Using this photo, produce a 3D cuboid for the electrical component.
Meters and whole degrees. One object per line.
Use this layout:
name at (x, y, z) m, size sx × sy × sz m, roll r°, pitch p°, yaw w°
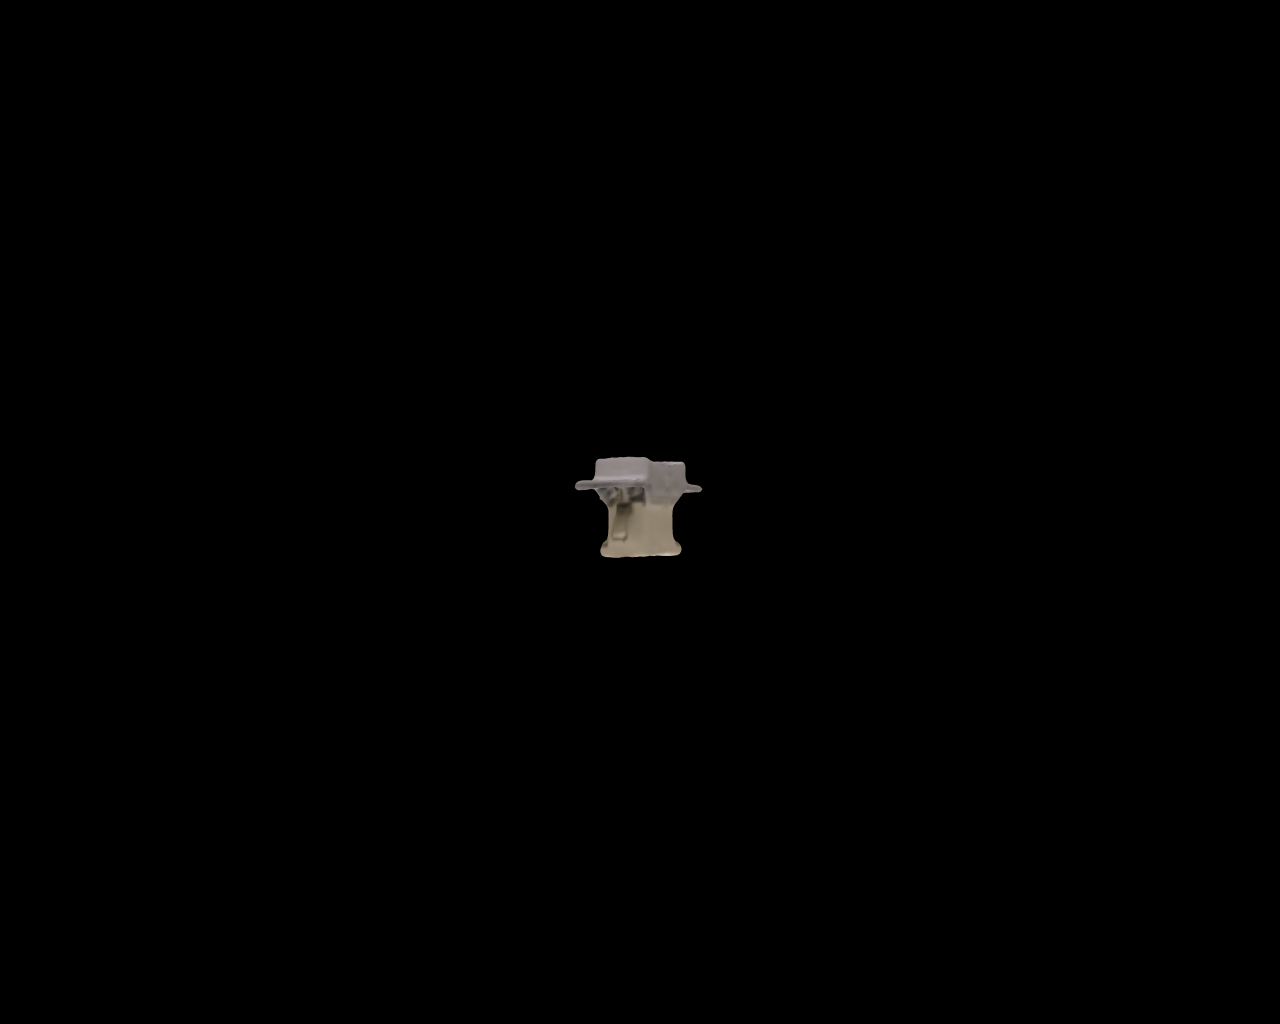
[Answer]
electrical component at (0.001, -0.003, 0.650) m, size 0.042 × 0.063 × 0.081 m, roll -2°, pitch -3°, yaw 36°
